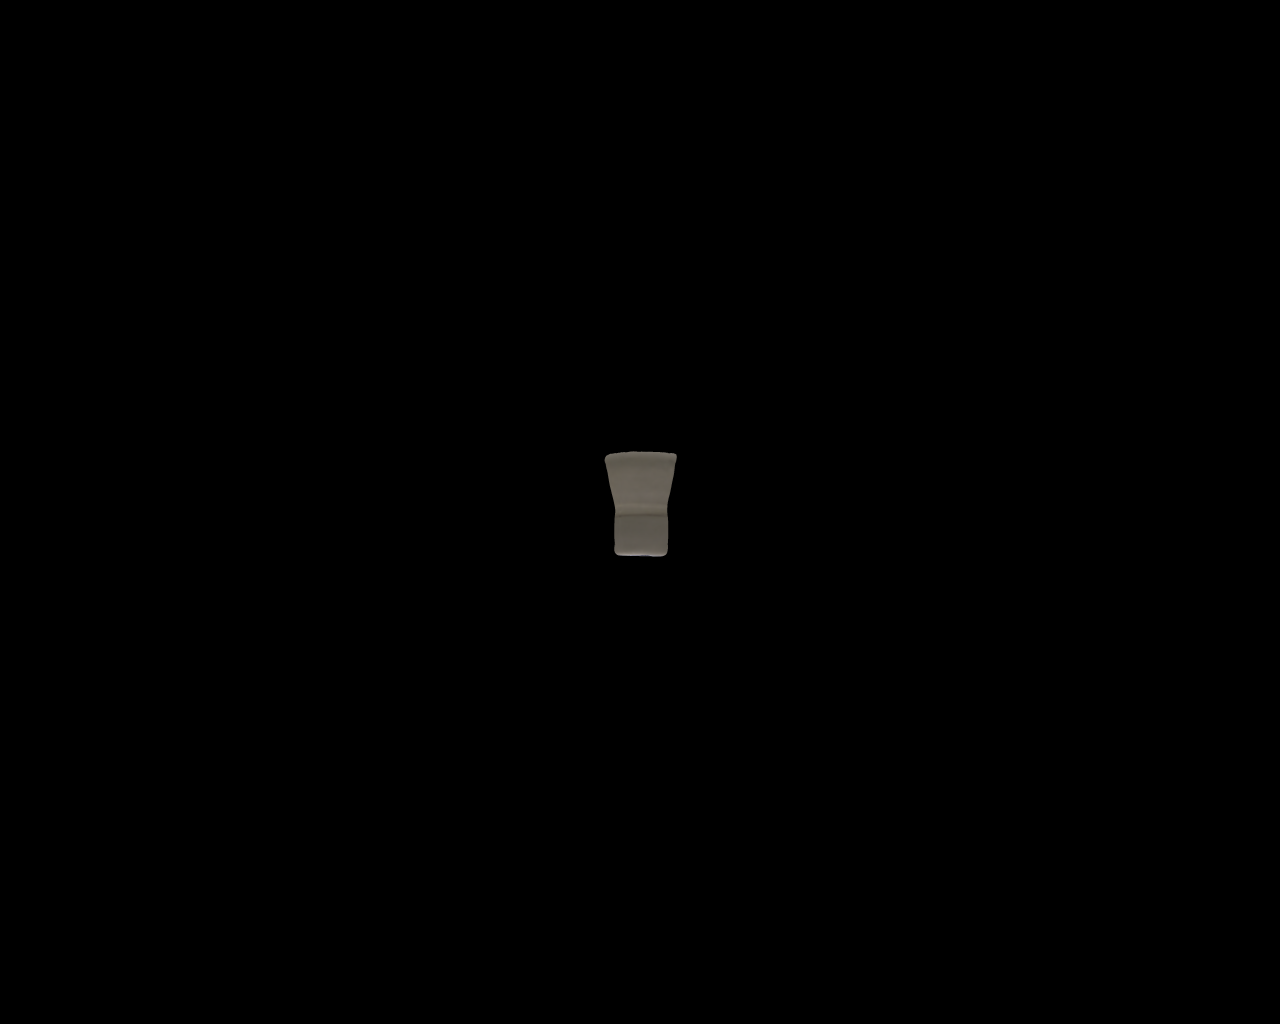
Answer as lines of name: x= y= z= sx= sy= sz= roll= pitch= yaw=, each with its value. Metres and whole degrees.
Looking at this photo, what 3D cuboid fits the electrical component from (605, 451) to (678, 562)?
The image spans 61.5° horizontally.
electrical component: x=0.001 y=-0.003 z=0.650 sx=0.044 sy=0.065 sz=0.044 roll=0 pitch=-3 yaw=0
